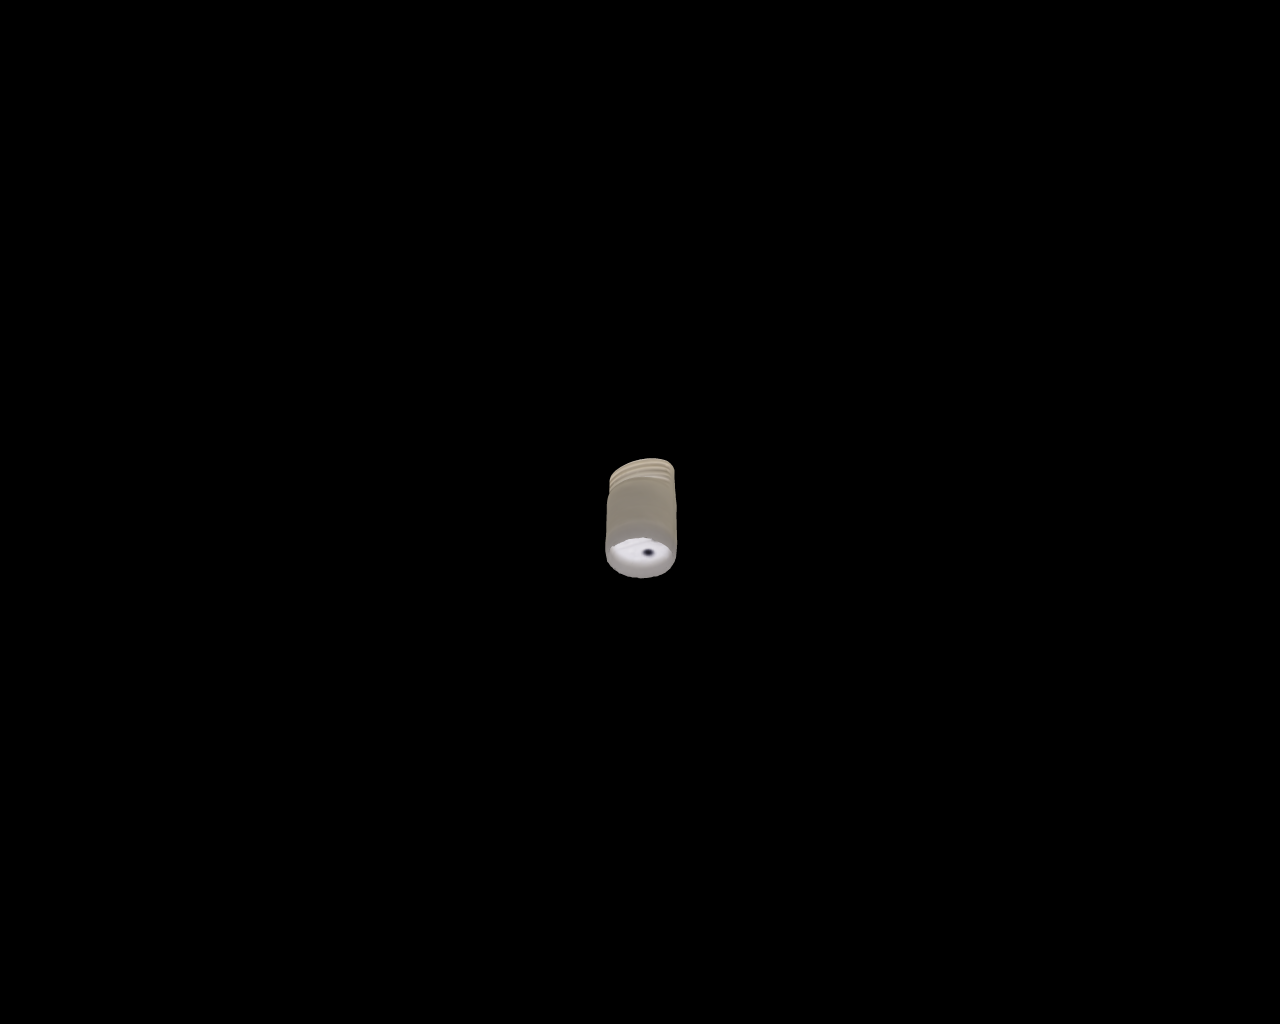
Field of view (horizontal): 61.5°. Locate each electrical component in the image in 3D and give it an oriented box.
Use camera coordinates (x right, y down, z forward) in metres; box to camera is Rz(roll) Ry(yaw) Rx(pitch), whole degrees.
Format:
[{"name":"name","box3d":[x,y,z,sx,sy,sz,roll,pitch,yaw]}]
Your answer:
[{"name":"electrical component","box3d":[0.001,-0.003,0.650,0.043,0.081,0.043,0,-40,0]}]
